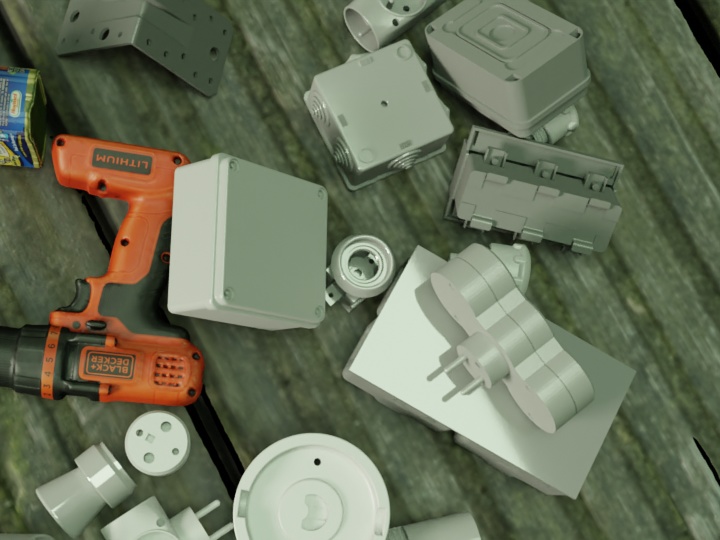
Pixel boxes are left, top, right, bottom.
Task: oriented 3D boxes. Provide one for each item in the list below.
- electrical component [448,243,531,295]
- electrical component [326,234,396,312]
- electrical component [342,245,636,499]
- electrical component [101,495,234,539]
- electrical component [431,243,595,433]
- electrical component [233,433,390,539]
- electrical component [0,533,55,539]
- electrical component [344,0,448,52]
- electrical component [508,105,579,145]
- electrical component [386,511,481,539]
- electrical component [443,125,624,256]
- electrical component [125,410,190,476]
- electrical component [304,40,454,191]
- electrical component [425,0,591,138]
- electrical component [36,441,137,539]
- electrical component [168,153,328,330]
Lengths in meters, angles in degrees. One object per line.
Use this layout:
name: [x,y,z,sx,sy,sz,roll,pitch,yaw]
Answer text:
electrical component: [0.099,0.000,0.829,0.062,0.048,0.048,9,77,0]
electrical component: [0.000,0.000,0.806,0.066,0.055,0.048,-40,87,-14]
electrical component: [0.093,0.078,0.803,0.186,0.060,0.105,30,75,-2]
electrical component: [-0.127,0.192,0.752,0.079,0.044,0.077,-32,85,-14]
electrical component: [0.093,0.057,0.747,0.074,0.052,0.138,-36,86,-14]
electrical component: [-0.037,0.171,0.762,0.108,0.060,0.108,2,78,-9]
electrical component: [-0.238,0.221,0.704,0.064,0.099,0.099,7,77,-1]
electrical component: [0.018,-0.227,0.862,0.077,0.044,0.079,-39,87,-14]
electrical component: [0.140,-0.116,0.860,0.062,0.048,0.048,-39,87,-8]
electrical component: [0.044,0.204,0.778,0.081,0.043,0.043,-10,80,-11]
electrical component: [0.135,-0.056,0.829,0.121,0.063,0.078,13,117,-6]
electrical component: [-0.142,0.123,0.759,0.045,0.055,0.045,2,78,-9]
electrical component: [0.015,-0.122,0.838,0.100,0.048,0.099,-25,83,-13]
electrical component: [0.114,-0.162,0.831,0.078,0.057,0.113,-36,48,-14]
electrical component: [-0.190,0.153,0.750,0.055,0.045,0.045,-38,87,-15]
electrical component: [-0.078,-0.017,0.771,0.109,0.056,0.108,14,72,-48]
